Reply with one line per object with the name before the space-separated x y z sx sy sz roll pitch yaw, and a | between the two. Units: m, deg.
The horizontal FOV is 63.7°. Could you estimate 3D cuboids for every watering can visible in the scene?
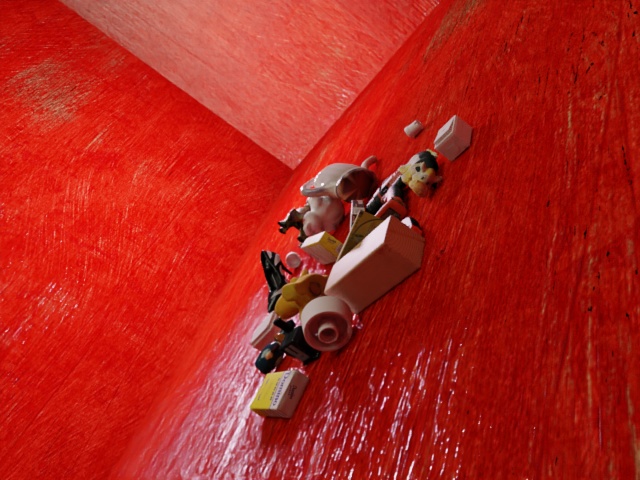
watering can | 0.104 -0.208 1.684 0.351 0.102 0.226 -26 26 -26

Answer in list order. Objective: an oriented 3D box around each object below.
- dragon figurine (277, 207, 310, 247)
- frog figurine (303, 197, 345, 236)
dragon figurine | -0.036 -0.108 1.902 0.122 0.246 0.404 37 -17 5
frog figurine | 0.005 -0.087 1.721 0.122 0.136 0.162 -6 22 38
